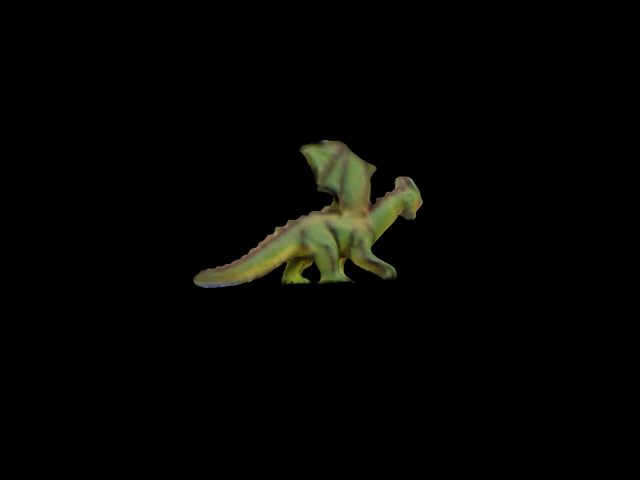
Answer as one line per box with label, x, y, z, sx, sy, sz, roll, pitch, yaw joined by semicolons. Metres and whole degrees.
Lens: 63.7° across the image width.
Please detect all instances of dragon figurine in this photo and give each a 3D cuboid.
dragon figurine;0.003;-0.043;0.850;0.411;0.243;0.122;1;-3;-23
